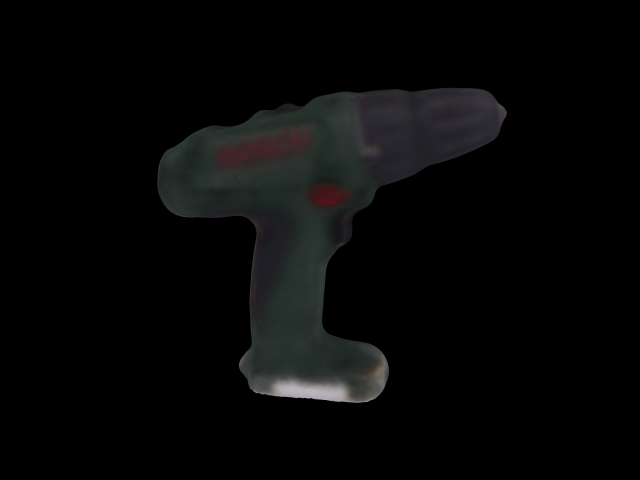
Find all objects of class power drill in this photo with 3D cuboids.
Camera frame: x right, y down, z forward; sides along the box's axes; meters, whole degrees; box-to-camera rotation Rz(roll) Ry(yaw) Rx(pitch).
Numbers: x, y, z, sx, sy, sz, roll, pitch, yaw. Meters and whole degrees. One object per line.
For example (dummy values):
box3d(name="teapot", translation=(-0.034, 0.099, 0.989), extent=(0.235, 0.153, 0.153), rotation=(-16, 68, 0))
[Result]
box3d(name="power drill", translation=(0.004, 0.001, 0.400), extent=(0.229, 0.208, 0.076), rotation=(3, 15, 9))
